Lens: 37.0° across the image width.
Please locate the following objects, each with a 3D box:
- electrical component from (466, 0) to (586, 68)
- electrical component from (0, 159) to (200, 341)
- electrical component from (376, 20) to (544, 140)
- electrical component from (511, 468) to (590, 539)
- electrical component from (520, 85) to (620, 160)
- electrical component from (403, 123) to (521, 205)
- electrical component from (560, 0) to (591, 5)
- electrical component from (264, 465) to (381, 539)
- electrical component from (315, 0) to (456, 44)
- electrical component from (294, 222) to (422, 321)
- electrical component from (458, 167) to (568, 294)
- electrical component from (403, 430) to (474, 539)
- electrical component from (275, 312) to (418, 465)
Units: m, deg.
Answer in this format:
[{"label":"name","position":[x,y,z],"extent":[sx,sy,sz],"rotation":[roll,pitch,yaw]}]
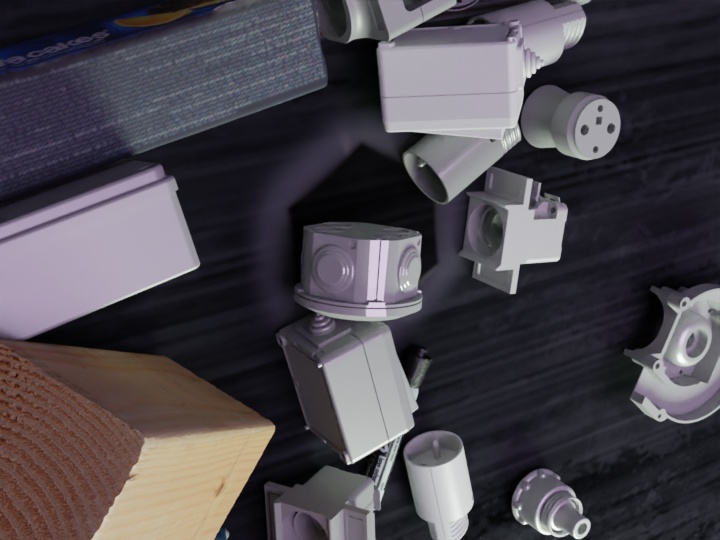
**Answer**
[{"label":"electrical component","position":[0.113,-0.154,0.708],"extent":[0.081,0.043,0.043],"rotation":[-21,116,-25]},{"label":"electrical component","position":[-0.153,-0.013,0.546],"extent":[0.109,0.109,0.056],"rotation":[-24,108,-23]},{"label":"electrical component","position":[0.063,-0.114,0.652],"extent":[0.096,0.061,0.061],"rotation":[0,113,13]},{"label":"electrical component","position":[0.153,0.187,0.840],"extent":[0.048,0.062,0.048],"rotation":[-11,112,-29]},{"label":"electrical component","position":[0.145,-0.101,0.739],"extent":[0.045,0.055,0.045],"rotation":[-11,111,-29]},{"label":"electrical component","position":[0.072,-0.085,0.706],"extent":[0.081,0.043,0.043],"rotation":[-40,123,-15]},{"label":"electrical component","position":[0.160,-0.202,0.726],"extent":[0.061,0.035,0.035],"rotation":[-27,119,-24]},{"label":"electrical component","position":[-0.020,0.201,0.731],"extent":[0.063,0.079,0.121],"rotation":[-32,126,-54]},{"label":"electrical component","position":[0.001,-0.163,0.606],"extent":[0.056,0.089,0.050],"rotation":[-32,121,-19]},{"label":"electrical component","position":[0.000,0.000,0.669],"extent":[0.080,0.080,0.051],"rotation":[-2,102,-32]},{"label":"electrical component","position":[0.109,-0.028,0.750],"extent":[0.064,0.042,0.081],"rotation":[-3,109,-33]},{"label":"electrical component","position":[0.060,0.163,0.784],"extent":[0.043,0.043,0.081],"rotation":[-25,118,-23]},{"label":"electrical component","position":[-0.008,0.064,0.696],"extent":[0.061,0.062,0.096],"rotation":[-27,119,-22]}]
